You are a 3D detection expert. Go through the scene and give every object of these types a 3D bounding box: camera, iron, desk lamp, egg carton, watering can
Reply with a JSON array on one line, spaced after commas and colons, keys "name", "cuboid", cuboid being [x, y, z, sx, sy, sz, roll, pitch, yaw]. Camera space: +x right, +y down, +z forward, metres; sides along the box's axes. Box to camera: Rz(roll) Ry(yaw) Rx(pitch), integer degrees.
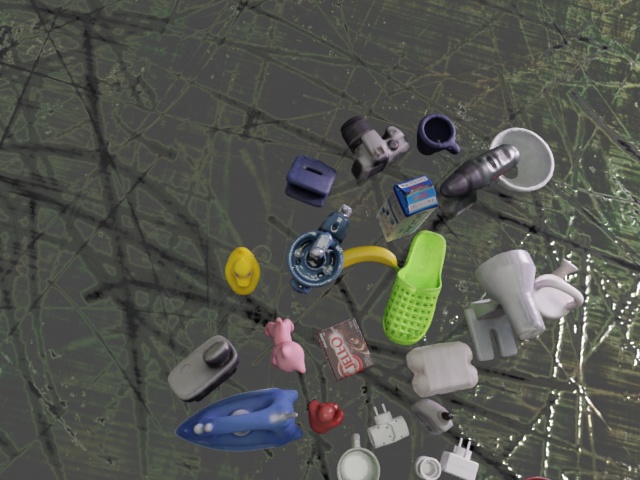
[{"name": "camera", "cuboid": [0.123, -0.236, 1.363, 0.143, 0.100, 0.137, -29, 79, -14]}, {"name": "iron", "cuboid": [-0.162, 0.361, 1.125, 0.258, 0.141, 0.118, -7, 74, -9]}, {"name": "desk lamp", "cuboid": [0.397, 0.143, 1.226, 0.118, 0.213, 0.203, -9, 75, -10]}, {"name": "egg carton", "cuboid": [0.264, 0.278, 1.243, 0.150, 0.069, 0.107, -9, 75, -10]}, {"name": "watering can", "cuboid": [0.502, 0.120, 1.257, 0.101, 0.194, 0.173, 14, 72, -2]}]

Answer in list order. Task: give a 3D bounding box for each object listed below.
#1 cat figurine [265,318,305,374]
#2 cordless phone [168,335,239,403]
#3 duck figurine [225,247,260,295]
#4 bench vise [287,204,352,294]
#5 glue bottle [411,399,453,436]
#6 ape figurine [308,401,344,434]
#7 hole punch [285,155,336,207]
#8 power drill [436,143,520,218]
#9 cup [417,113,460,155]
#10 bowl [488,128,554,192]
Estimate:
[{"name": "cat figurine", "cuboid": [-0.072, 0.222, 1.191, 0.067, 0.117, 0.128, -13, 75, -11]}, {"name": "cordless phone", "cuboid": [-0.231, 0.250, 1.127, 0.148, 0.185, 0.094, -42, 82, -16]}, {"name": "duck figurine", "cuboid": [-0.168, 0.062, 1.243, 0.077, 0.086, 0.104, -4, 74, -8]}, {"name": "bench vise", "cuboid": [0.000, 0.001, 1.213, 0.121, 0.219, 0.207, 14, 72, -3]}, {"name": "glue bottle", "cuboid": [0.237, 0.359, 1.161, 0.037, 0.173, 0.078, -34, 80, -15]}, {"name": "ape figurine", "cuboid": [0.010, 0.359, 1.174, 0.078, 0.092, 0.076, 39, 73, 5]}, {"name": "hole punch", "cuboid": [-0.022, -0.145, 1.322, 0.108, 0.091, 0.101, 21, 72, -1]}, {"name": "power drill", "cuboid": [0.338, -0.128, 1.302, 0.230, 0.208, 0.075, -33, 80, -15]}, {"name": "cup", "cuboid": [0.281, -0.237, 1.387, 0.117, 0.095, 0.092, 42, 73, 6]}, {"name": "bowl", "cuboid": [0.480, -0.185, 1.408, 0.167, 0.074, 0.167, 2, 73, -7]}]
